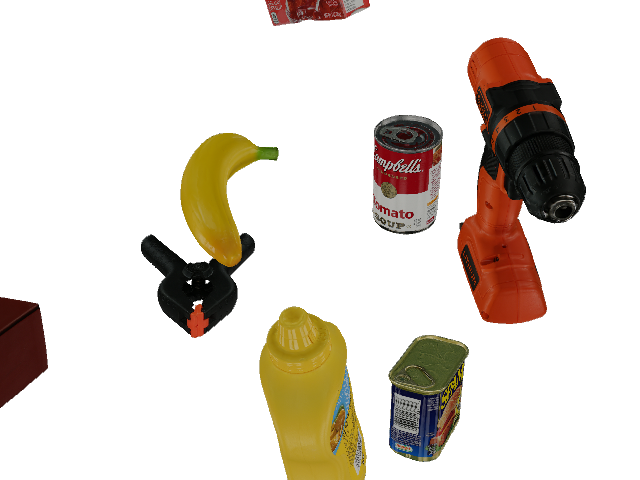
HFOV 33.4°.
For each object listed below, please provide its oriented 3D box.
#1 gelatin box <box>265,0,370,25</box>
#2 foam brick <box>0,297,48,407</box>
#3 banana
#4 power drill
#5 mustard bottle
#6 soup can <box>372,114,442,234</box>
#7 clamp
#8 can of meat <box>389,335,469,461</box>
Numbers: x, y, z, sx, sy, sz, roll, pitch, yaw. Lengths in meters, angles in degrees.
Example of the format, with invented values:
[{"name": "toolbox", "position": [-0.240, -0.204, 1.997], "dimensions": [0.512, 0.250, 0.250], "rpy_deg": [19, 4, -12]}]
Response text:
[{"name": "gelatin box", "position": [-0.012, -0.196, 0.771], "dimensions": [0.030, 0.073, 0.089], "rpy_deg": [-32, 25, -31]}, {"name": "foam brick", "position": [-0.229, 0.078, 0.717], "dimensions": [0.053, 0.051, 0.078], "rpy_deg": [8, 28, 24]}, {"name": "banana", "position": [-0.082, -0.045, 0.884], "dimensions": [0.069, 0.037, 0.197], "rpy_deg": [10, 33, 2]}, {"name": "power drill", "position": [0.144, -0.028, 0.780], "dimensions": [0.057, 0.188, 0.184], "rpy_deg": [-3, 42, -3]}, {"name": "mustard bottle", "position": [-0.005, 0.111, 0.732], "dimensions": [0.058, 0.096, 0.191], "rpy_deg": [1, -42, 10]}, {"name": "soup can", "position": [0.086, -0.066, 1.075], "dimensions": [0.068, 0.102, 0.068], "rpy_deg": [0, 37, 0]}, {"name": "clamp", "position": [-0.115, 0.038, 1.088], "dimensions": [0.120, 0.039, 0.171], "rpy_deg": [-11, 34, -10]}, {"name": "can of meat", "position": [0.105, 0.155, 1.046], "dimensions": [0.057, 0.084, 0.102], "rpy_deg": [12, 27, 22]}]
